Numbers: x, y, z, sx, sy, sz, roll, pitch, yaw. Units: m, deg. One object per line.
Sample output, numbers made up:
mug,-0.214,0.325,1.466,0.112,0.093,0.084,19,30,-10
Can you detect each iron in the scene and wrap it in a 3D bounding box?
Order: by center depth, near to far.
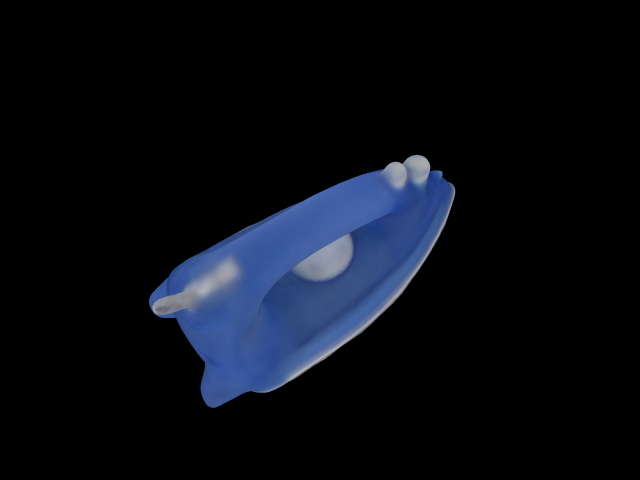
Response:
iron,0.004,0.001,0.400,0.258,0.141,0.118,-33,73,-11
